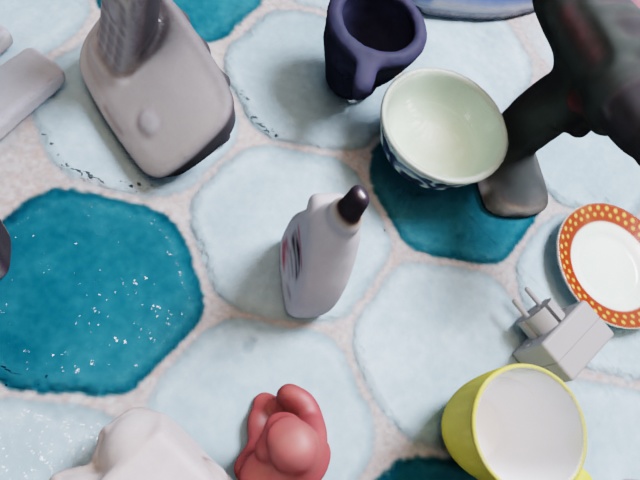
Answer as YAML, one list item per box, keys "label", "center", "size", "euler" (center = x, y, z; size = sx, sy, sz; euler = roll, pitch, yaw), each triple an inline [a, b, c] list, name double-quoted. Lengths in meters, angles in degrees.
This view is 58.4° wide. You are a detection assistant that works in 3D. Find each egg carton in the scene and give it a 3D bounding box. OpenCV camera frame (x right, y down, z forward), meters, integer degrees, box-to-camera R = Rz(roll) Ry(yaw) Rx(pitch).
- label: "egg carton"
  center: [-0.101, 0.188, 0.367]
  size: [0.150, 0.069, 0.107]
  euler: [43, 65, 4]

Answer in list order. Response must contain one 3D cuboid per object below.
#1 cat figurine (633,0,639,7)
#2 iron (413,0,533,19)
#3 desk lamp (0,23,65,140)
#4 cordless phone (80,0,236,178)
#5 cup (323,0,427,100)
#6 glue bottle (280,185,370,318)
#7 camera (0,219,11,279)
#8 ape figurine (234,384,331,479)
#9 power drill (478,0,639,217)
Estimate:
- label: "cat figurine"
  center: [0.357, -0.230, 0.629]
  size: [0.067, 0.117, 0.128]
  euler: [-11, 73, -19]
- label: "iron"
  center: [0.193, -0.327, 0.608]
  size: [0.259, 0.141, 0.118]
  euler: [-3, 70, -16]
- label: "desk lamp"
  center: [-0.287, -0.130, 0.360]
  size: [0.118, 0.213, 0.203]
  euler: [35, 65, 0]
- label: "cordless phone"
  center: [-0.121, -0.146, 0.428]
  size: [0.094, 0.185, 0.147]
  euler: [-33, 81, -24]
- label: "cup"
  center: [0.038, -0.162, 0.528]
  size: [0.092, 0.095, 0.118]
  euler: [16, 66, -9]
- label: "glue bottle"
  center: [0.004, 0.001, 0.411]
  size: [0.037, 0.173, 0.078]
  euler: [-4, 70, -16]
- label: "camera"
  center: [-0.282, 0.038, 0.358]
  size: [0.143, 0.100, 0.137]
  euler: [-3, 70, -16]
- label: "ape figurine"
  center: [-0.023, 0.140, 0.395]
  size: [0.078, 0.092, 0.076]
  euler: [-37, 82, -24]
- label: "power drill"
  center: [0.214, -0.102, 0.490]
  size: [0.076, 0.208, 0.229]
  euler: [-5, 71, -17]
